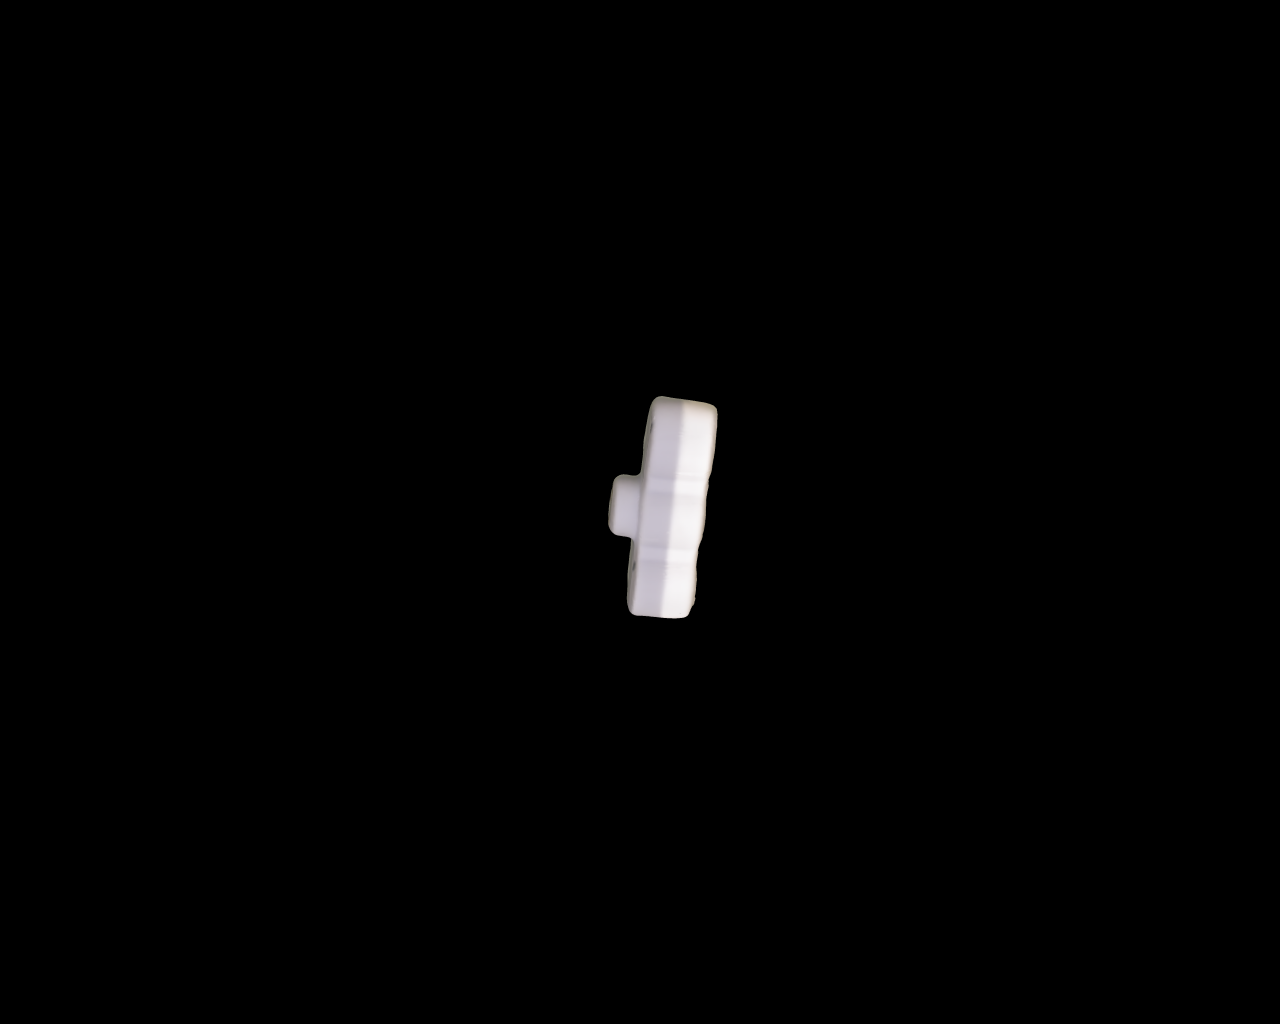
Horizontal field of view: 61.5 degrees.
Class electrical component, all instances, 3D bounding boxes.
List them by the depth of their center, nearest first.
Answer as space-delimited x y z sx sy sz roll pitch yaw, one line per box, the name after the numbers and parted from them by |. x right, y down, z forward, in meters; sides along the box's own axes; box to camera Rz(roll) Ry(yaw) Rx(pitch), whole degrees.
0.001 -0.003 0.650 0.074 0.138 0.052 7 20 -2 | electrical component
